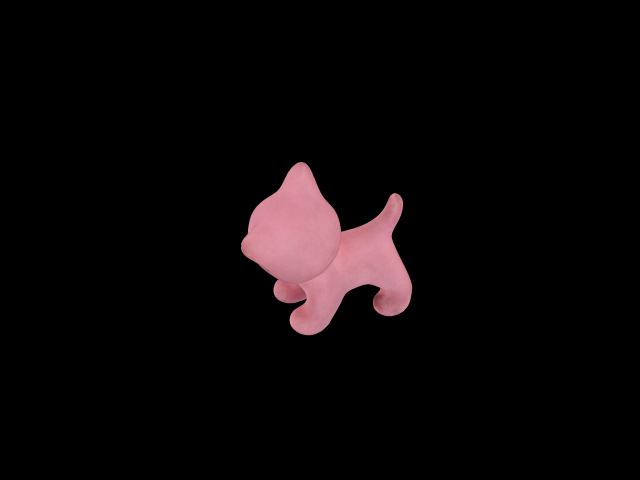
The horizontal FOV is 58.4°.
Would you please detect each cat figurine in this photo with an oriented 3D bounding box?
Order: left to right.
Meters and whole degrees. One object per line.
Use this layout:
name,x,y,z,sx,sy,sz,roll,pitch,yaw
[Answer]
cat figurine,0.004,0.001,0.400,0.128,0.118,0.067,-13,38,-18
